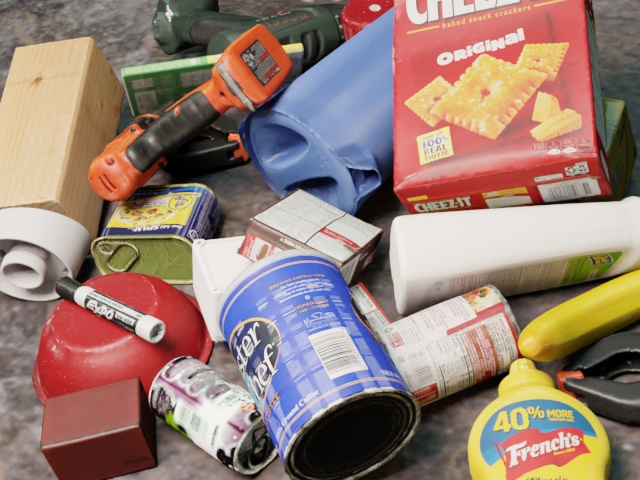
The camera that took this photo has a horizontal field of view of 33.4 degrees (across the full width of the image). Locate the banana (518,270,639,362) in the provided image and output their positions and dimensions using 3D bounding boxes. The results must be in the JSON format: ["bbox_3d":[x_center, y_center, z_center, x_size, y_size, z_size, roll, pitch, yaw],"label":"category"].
[{"bbox_3d":[0.213,0.053,0.810,0.197,0.070,0.037,-21,71,-27],"label":"banana"}]

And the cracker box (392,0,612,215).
[{"bbox_3d":[0.146,-0.132,0.884,0.164,0.072,0.213,-8,64,20],"label":"cracker box"}]

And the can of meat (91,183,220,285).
[{"bbox_3d":[-0.150,-0.007,0.996,0.102,0.057,0.084,-1,41,14],"label":"can of meat"}]

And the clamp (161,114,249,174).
[{"bbox_3d":[-0.164,-0.118,1.139,0.210,0.036,0.164,5,46,22],"label":"clamp"}]

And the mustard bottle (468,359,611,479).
[{"bbox_3d":[0.151,0.157,0.723,0.096,0.058,0.191,-6,41,6],"label":"mustard bottle"}]

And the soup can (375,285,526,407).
[{"bbox_3d":[0.096,0.083,0.814,0.102,0.068,0.068,-21,41,-8],"label":"soup can"}]

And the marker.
[{"bbox_3d":[-0.175,0.055,0.874,0.121,0.020,0.020,21,51,34],"label":"marker"}]

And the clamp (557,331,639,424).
[{"bbox_3d":[0.262,0.101,0.769,0.171,0.039,0.120,-17,32,5],"label":"clamp"}]

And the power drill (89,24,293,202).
[{"bbox_3d":[-0.115,-0.121,0.989,0.188,0.057,0.184,-33,15,27],"label":"power drill"}]

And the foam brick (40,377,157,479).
[{"bbox_3d":[-0.170,0.150,0.827,0.078,0.053,0.051,-13,41,-1],"label":"foam brick"}]

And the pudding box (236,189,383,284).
[{"bbox_3d":[-0.006,0.001,0.907,0.090,0.039,0.113,26,22,13],"label":"pudding box"}]

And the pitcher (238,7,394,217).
[{"bbox_3d":[0.045,-0.137,1.020,0.149,0.145,0.242,44,63,4],"label":"pitcher"}]

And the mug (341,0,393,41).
[{"bbox_3d":[0.076,-0.223,1.153,0.093,0.081,0.117,18,49,35],"label":"mug"}]

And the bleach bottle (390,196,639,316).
[{"bbox_3d":[0.185,0.008,0.865,0.251,0.102,0.068,-6,69,0],"label":"bleach bottle"}]

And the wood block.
[{"bbox_3d":[-0.265,-0.093,1.062,0.091,0.090,0.206,-6,56,13],"label":"wood block"}]

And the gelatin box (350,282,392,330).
[{"bbox_3d":[0.014,0.082,0.869,0.089,0.030,0.073,-24,40,-12],"label":"gelatin box"}]

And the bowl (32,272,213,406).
[{"bbox_3d":[-0.175,0.078,0.908,0.162,0.055,0.162,-8,41,7],"label":"bowl"}]

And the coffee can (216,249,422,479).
[{"bbox_3d":[-0.004,0.090,0.767,0.102,0.103,0.140,-22,49,-10],"label":"coffee can"}]
